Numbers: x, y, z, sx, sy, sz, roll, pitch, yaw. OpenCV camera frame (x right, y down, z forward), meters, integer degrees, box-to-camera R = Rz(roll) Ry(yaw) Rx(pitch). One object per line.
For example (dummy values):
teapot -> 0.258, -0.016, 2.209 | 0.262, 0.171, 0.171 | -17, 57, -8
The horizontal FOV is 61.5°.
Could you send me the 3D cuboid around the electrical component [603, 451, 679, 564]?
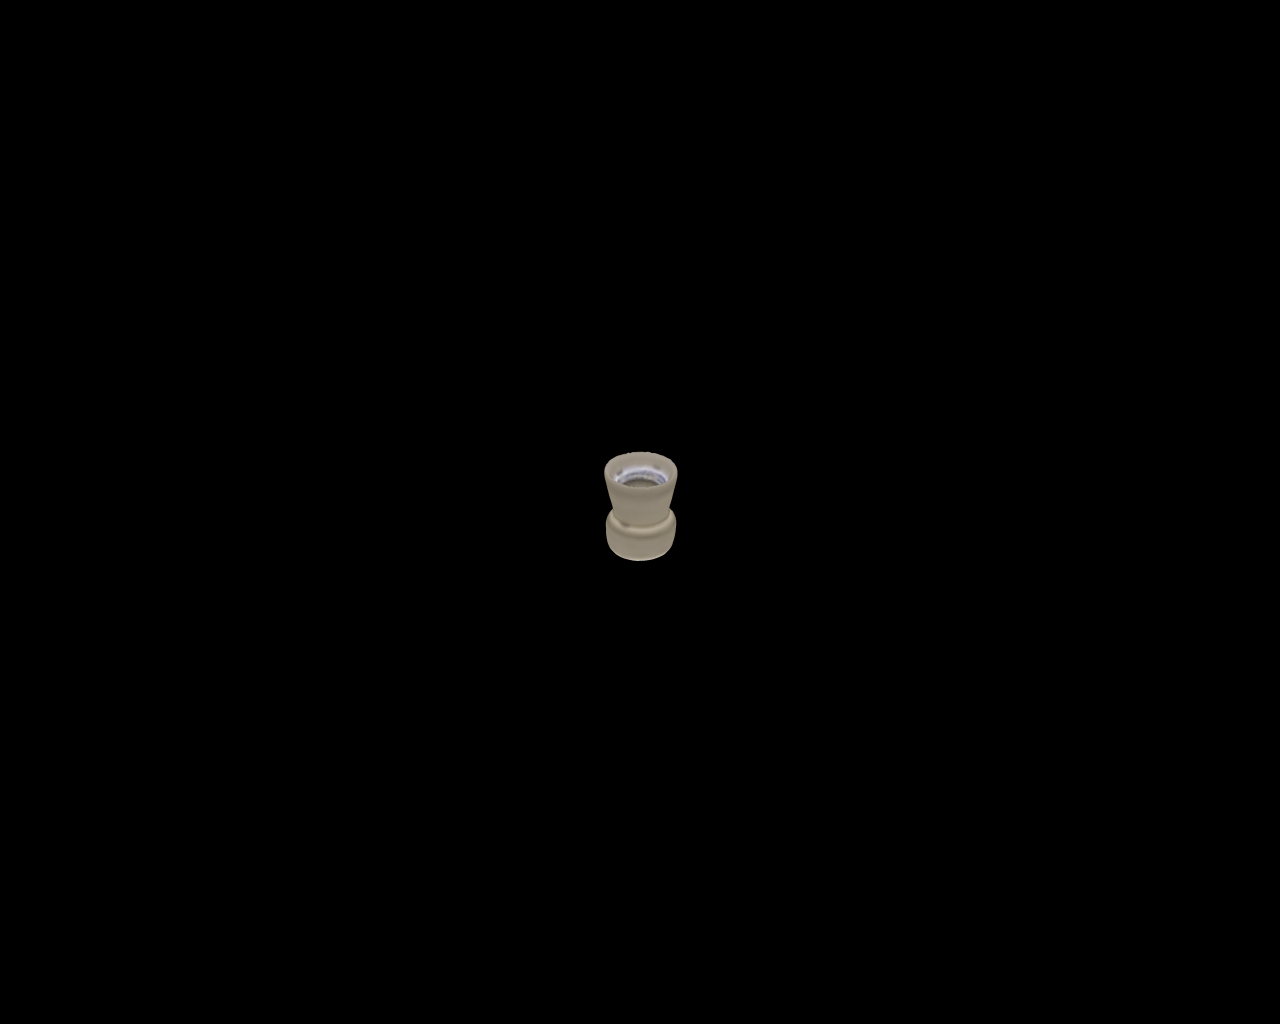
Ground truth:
electrical component -> 0.001, -0.003, 0.650 | 0.045, 0.055, 0.045 | 0, 33, 0
